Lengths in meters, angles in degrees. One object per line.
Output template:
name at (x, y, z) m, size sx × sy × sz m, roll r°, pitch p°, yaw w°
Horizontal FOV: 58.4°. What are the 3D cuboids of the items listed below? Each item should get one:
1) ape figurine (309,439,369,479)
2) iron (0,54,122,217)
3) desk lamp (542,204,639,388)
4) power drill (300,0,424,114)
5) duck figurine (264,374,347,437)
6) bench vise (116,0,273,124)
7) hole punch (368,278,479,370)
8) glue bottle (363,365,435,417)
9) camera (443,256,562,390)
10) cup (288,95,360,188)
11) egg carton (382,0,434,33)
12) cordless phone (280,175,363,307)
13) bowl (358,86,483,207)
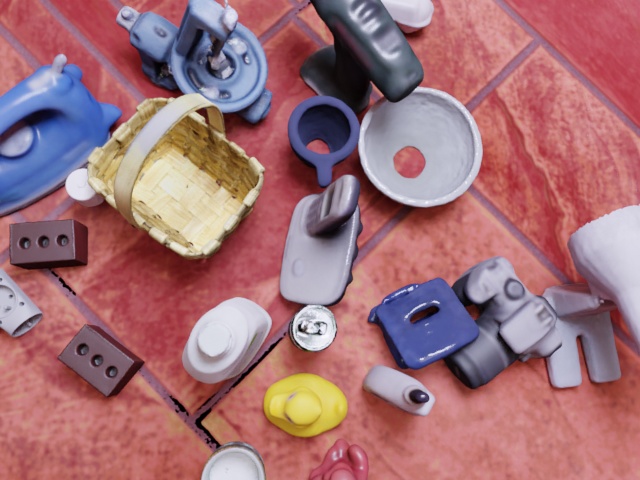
ape figurine at (0.026, 0.284, 0.680) m, size 0.078 × 0.092 × 0.076 m, roll -13°, pitch 80°, yaw -8°
iron at (-0.376, -0.119, 0.692) m, size 0.118 × 0.141 × 0.258 m, roll 44°, pitch 78°, yaw 4°
desk lamp at (0.358, 0.076, 0.692) m, size 0.118 × 0.213 × 0.203 m, roll -7°, pitch 80°, yaw -7°
power drill at (0.029, -0.253, 0.725) m, size 0.076 × 0.208 × 0.229 m, roll -42°, pitch 85°, yaw -11°
duck figurine at (-0.016, 0.203, 0.695) m, size 0.104 × 0.086 × 0.077 m, roll 6°, pitch 78°, yaw -4°
bench vise at (-0.159, -0.229, 0.695) m, size 0.207 × 0.219 × 0.121 m, roll 10°, pitch 78°, yaw -3°
hole punch at (0.129, 0.105, 0.726) m, size 0.109 × 0.091 × 0.101 m, roll -25°, pitch 82°, yaw -10°
glue bottle at (0.099, 0.179, 0.666) m, size 0.078 × 0.173 × 0.037 m, roll 30°, pitch 78°, yaw 1°
camera at (0.217, 0.112, 0.728) m, size 0.137 × 0.100 × 0.143 m, roll -36°, pitch 84°, yaw -11°
cup at (0.002, -0.117, 0.754) m, size 0.092 × 0.095 × 0.118 m, roll -1°, pitch 79°, yaw -6°
egg carton at (0.092, -0.361, 0.823) m, size 0.150 × 0.069 × 0.107 m, roll 10°, pitch 78°, yaw -4°
cordless phone at (0.006, 0.002, 0.685) m, size 0.094 × 0.185 × 0.148 m, roll 9°, pitch 78°, yaw -4°
bowl at (0.128, -0.117, 0.777) m, size 0.167 × 0.074 × 0.167 m, roll 1°, pitch 79°, yaw -5°
